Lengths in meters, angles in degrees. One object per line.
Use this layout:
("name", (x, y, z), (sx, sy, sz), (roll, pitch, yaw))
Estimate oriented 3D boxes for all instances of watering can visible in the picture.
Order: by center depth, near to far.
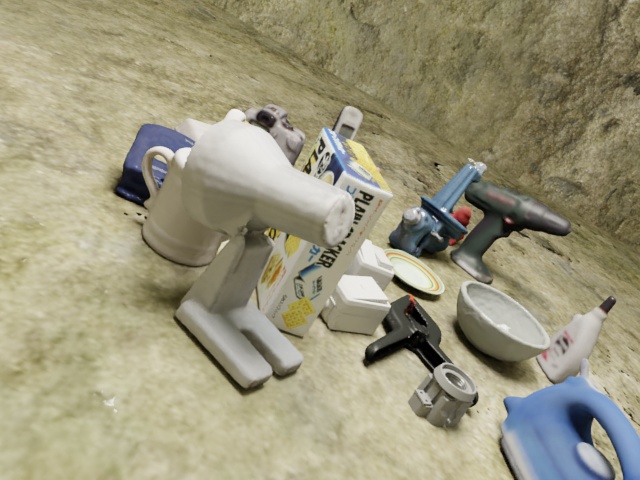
("watering can", (-0.131, -0.070, 0.712), (0.173, 0.194, 0.100), (20, 24, -25))

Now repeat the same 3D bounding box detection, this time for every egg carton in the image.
("egg carton", (-0.187, -0.145, 0.968), (0.108, 0.069, 0.150), (14, 28, -36))

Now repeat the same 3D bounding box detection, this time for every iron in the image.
("iron", (0.313, 0.259, 0.646), (0.119, 0.141, 0.258), (23, 23, -19))

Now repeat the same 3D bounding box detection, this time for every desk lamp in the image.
("desk lamp", (-0.066, 0.005, 0.608), (0.202, 0.213, 0.118), (41, 24, 23))

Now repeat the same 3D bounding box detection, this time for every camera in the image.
("camera", (-0.092, -0.236, 1.242), (0.143, 0.100, 0.137), (32, 22, 3))

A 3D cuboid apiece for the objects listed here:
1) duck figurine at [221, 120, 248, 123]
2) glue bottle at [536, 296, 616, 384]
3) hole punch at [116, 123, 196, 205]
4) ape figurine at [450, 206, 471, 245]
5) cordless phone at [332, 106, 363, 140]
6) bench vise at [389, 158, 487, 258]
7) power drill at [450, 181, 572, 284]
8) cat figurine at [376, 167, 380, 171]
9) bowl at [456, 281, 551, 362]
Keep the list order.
("duck figurine", (-0.155, -0.182, 1.066), (0.104, 0.086, 0.078), (37, 23, 16))
("glue bottle", (0.440, 0.163, 0.969), (0.037, 0.173, 0.078), (23, 23, -18))
("hole punch", (-0.216, -0.098, 0.802), (0.109, 0.091, 0.101), (23, 23, -19))
("ape figurine", (0.326, -0.039, 1.365), (0.078, 0.092, 0.076), (19, 25, -27))
("cordless phone", (0.061, -0.178, 1.200), (0.148, 0.185, 0.094), (13, 28, -37))
("bench vise", (0.249, -0.058, 1.136), (0.121, 0.219, 0.208), (36, 22, 13))
("power drill", (0.387, -0.014, 1.233), (0.229, 0.208, 0.076), (42, 25, 26))
("cat figurine", (0.082, -0.091, 1.130), (0.067, 0.117, 0.127), (18, 25, -29))
("bowl", (0.287, 0.146, 0.944), (0.168, 0.074, 0.167), (26, 22, -11))
